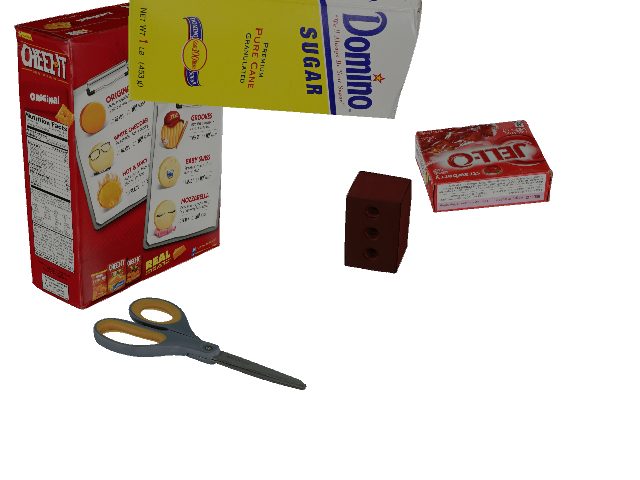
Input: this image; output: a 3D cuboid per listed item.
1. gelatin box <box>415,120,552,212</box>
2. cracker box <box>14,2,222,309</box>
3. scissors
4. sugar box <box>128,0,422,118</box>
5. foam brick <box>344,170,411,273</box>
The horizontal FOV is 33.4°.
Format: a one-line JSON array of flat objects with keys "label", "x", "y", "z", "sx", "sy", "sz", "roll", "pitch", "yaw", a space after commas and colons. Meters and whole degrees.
[{"label": "gelatin box", "x": 0.120, "y": -0.057, "z": 0.797, "sx": 0.089, "sy": 0.030, "sz": 0.073, "roll": -6, "pitch": 37, "yaw": -2}, {"label": "cracker box", "x": -0.154, "y": -0.075, "z": 0.847, "sx": 0.072, "sy": 0.214, "sz": 0.163, "roll": 19, "pitch": 29, "yaw": 32}, {"label": "scissors", "x": -0.105, "y": 0.091, "z": 0.978, "sx": 0.202, "sy": 0.016, "sz": 0.096, "roll": 10, "pitch": 28, "yaw": 5}, {"label": "sugar box", "x": -0.031, "y": -0.127, "z": 0.672, "sx": 0.176, "sy": 0.048, "sz": 0.093, "roll": 4, "pitch": -40, "yaw": -6}, {"label": "foam brick", "x": 0.054, "y": -0.018, "z": 1.007, "sx": 0.053, "sy": 0.078, "sz": 0.051, "roll": 9, "pitch": 31, "yaw": 14}]
